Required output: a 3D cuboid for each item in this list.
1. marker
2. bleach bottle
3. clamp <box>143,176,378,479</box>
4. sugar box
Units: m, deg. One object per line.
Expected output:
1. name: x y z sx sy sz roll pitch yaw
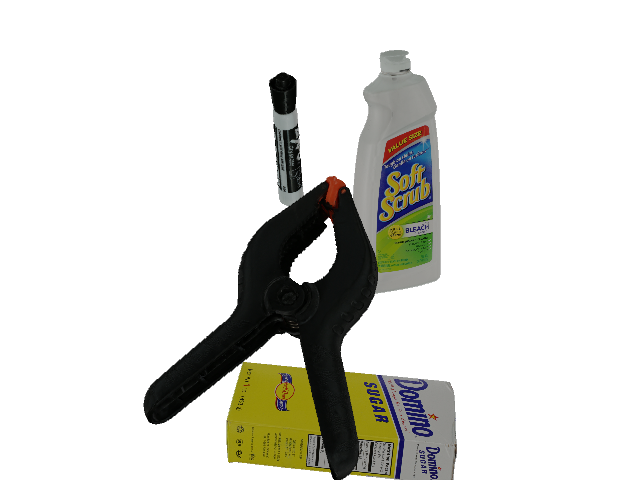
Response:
1. marker: -0.024 -0.072 0.768 0.020 0.020 0.121 0 -41 3
2. bleach bottle: 0.075 -0.074 1.130 0.102 0.251 0.068 -10 23 -14
3. clamp: -0.008 0.047 0.586 0.120 0.171 0.039 24 -19 14
4. sugar box: 0.018 0.143 0.847 0.176 0.048 0.093 3 25 3
